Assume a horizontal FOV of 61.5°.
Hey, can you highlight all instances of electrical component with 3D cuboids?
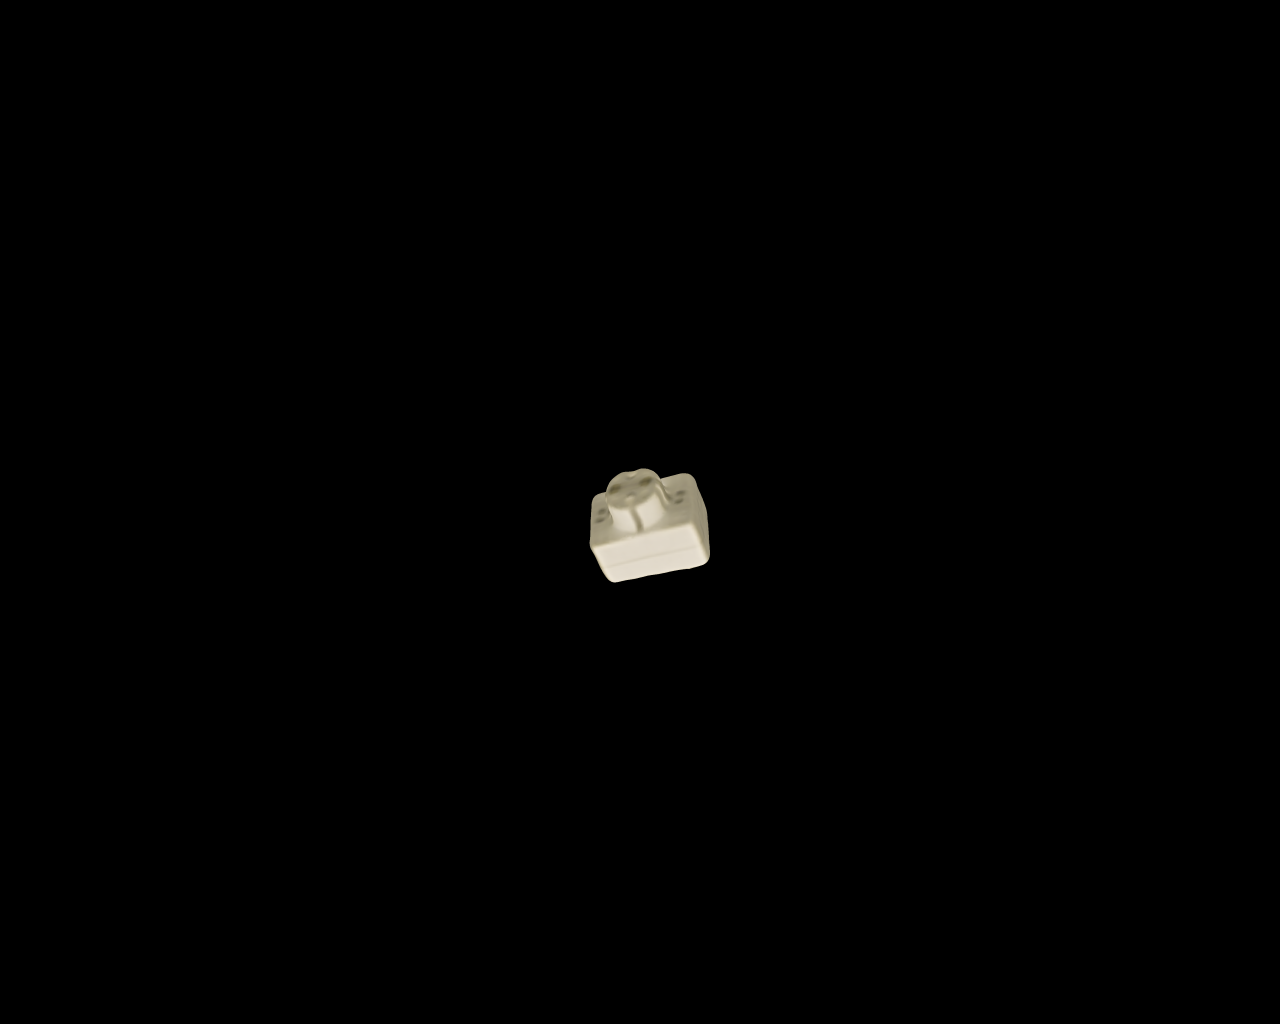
[{"bbox_3d":[0.001,-0.003,0.650,0.066,0.047,0.076,-13,-47,12],"label":"electrical component"}]
